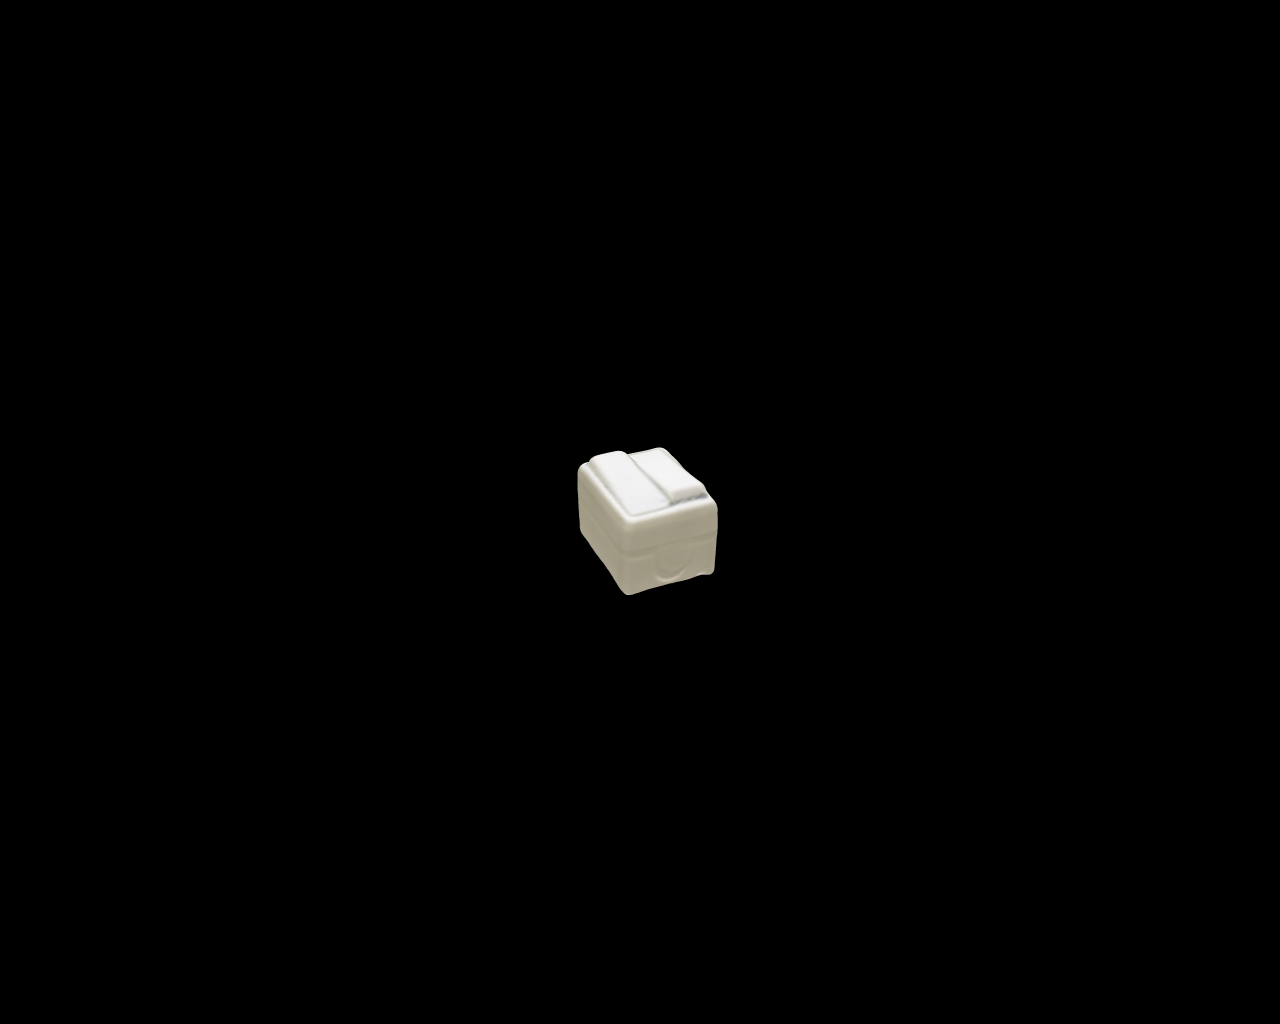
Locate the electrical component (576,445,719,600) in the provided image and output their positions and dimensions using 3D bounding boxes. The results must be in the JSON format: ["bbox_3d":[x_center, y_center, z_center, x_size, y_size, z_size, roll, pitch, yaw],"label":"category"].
[{"bbox_3d":[0.001,-0.003,0.650,0.062,0.061,0.096,-12,33,-19],"label":"electrical component"}]
